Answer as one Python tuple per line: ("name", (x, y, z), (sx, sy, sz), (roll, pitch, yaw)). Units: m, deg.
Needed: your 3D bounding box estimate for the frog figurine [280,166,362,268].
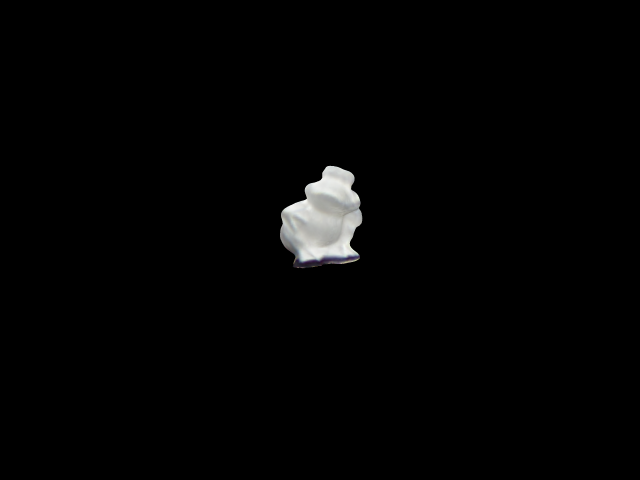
("frog figurine", (0.003, -0.043, 0.850), (0.137, 0.158, 0.123), (-1, 8, -4))
